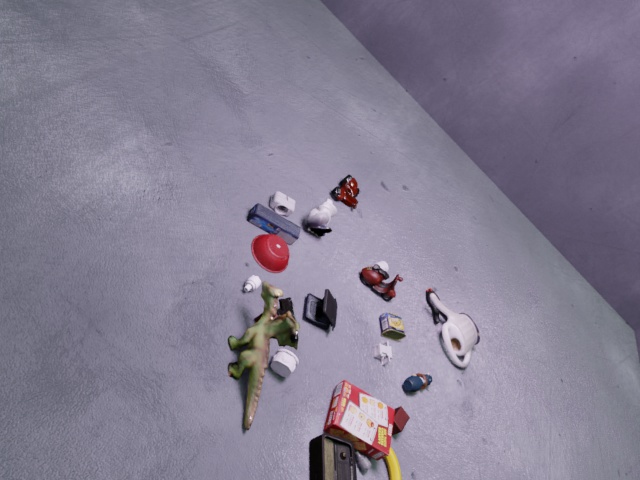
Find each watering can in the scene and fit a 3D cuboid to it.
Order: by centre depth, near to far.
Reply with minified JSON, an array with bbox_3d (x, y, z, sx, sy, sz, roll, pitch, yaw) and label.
[{"bbox_3d":[0.593,0.376,2.253,0.226,0.103,0.349,-14,83,-49],"label":"watering can"}]

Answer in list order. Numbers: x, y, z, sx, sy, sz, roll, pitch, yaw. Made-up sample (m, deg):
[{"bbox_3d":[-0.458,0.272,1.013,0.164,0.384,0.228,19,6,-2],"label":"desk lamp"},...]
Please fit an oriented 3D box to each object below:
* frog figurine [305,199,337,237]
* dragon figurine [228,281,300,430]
[{"bbox_3d":[0.006,-0.105,2.080,0.122,0.135,0.162,12,66,-2],"label":"frog figurine"},{"bbox_3d":[-0.152,0.314,1.507,0.121,0.239,0.420,23,43,-38],"label":"dragon figurine"}]
